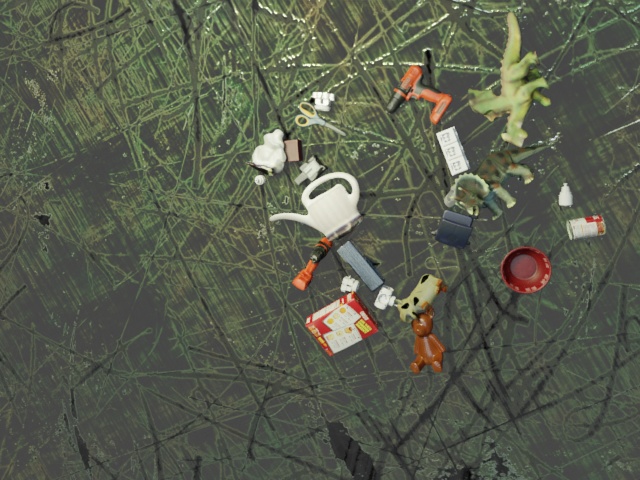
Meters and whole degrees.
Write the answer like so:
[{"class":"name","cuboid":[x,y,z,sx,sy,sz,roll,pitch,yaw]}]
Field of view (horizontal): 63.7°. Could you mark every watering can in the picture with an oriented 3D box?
[{"class":"watering can","cuboid":[0.006,-0.093,1.854,0.345,0.224,0.105,-33,0,14]}]

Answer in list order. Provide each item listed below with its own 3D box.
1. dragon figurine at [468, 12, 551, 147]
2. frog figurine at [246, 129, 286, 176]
[{"class":"dragon figurine","cuboid":[0.600,-0.502,1.679,0.241,0.411,0.123,-24,-4,23]},{"class":"frog figurine","cuboid":[-0.176,-0.320,1.871,0.138,0.161,0.121,14,-14,46]}]
